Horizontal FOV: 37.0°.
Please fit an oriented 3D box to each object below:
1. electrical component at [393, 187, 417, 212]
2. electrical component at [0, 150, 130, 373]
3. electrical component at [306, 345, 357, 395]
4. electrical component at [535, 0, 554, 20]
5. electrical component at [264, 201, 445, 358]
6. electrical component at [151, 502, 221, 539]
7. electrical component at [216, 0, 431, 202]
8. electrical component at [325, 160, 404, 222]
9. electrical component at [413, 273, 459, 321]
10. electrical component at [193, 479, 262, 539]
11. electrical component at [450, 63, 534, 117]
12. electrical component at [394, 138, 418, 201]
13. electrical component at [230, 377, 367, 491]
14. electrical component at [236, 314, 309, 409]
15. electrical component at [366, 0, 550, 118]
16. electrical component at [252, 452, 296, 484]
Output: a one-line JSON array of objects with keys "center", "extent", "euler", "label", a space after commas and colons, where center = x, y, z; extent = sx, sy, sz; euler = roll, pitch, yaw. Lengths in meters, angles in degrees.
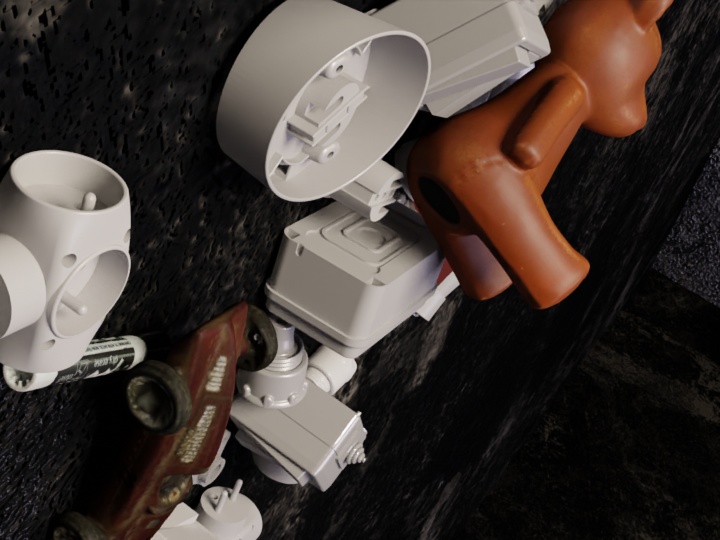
[{"center": [0.023, -0.034, 0.766], "extent": [0.040, 0.040, 0.078], "euler": [-46, 146, -32], "label": "electrical component"}, {"center": [-0.129, 0.003, 0.403], "extent": [0.079, 0.044, 0.077], "euler": [-32, 150, -55], "label": "electrical component"}, {"center": [-0.032, 0.084, 0.833], "extent": [0.061, 0.035, 0.035], "euler": [-42, 158, -35], "label": "electrical component"}, {"center": [0.108, -0.219, 0.641], "extent": [0.108, 0.056, 0.108], "euler": [-55, 163, -6], "label": "electrical component"}, {"center": [0.000, 0.000, 0.698], "extent": [0.113, 0.078, 0.057], "euler": [-33, 148, -53], "label": "electrical component"}, {"center": [-0.134, 0.187, 0.687], "extent": [0.061, 0.062, 0.096], "euler": [-59, 163, 6], "label": "electrical component"}, {"center": [-0.020, -0.081, 0.519], "extent": [0.099, 0.064, 0.099], "euler": [-50, 162, -23], "label": "electrical component"}, {"center": [-0.002, -0.055, 0.646], "extent": [0.040, 0.046, 0.040], "euler": [-49, 160, -24], "label": "electrical component"}, {"center": [0.066, 0.013, 0.968], "extent": [0.065, 0.044, 0.044], "euler": [-52, 163, 1], "label": "electrical component"}, {"center": [-0.106, 0.188, 0.799], "extent": [0.077, 0.043, 0.079], "euler": [-30, 148, -57], "label": "electrical component"}, {"center": [0.099, -0.140, 0.757], "extent": [0.078, 0.058, 0.057], "euler": [-44, 162, -36], "label": "electrical component"}, {"center": [0.058, -0.075, 0.743], "extent": [0.055, 0.045, 0.045], "euler": [-20, 178, 25], "label": "electrical component"}, {"center": [-0.041, 0.114, 0.755], "extent": [0.061, 0.096, 0.061], "euler": [-52, 163, -15], "label": "electrical component"}, {"center": [-0.055, 0.057, 0.707], "extent": [0.048, 0.048, 0.062], "euler": [-38, 148, -48], "label": "electrical component"}, {"center": [0.061, -0.128, 0.591], "extent": [0.096, 0.061, 0.062], "euler": [-24, 174, 22], "label": "electrical component"}, {"center": [-0.052, 0.131, 0.829], "extent": [0.055, 0.055, 0.047], "euler": [-29, 151, -57], "label": "electrical component"}]
